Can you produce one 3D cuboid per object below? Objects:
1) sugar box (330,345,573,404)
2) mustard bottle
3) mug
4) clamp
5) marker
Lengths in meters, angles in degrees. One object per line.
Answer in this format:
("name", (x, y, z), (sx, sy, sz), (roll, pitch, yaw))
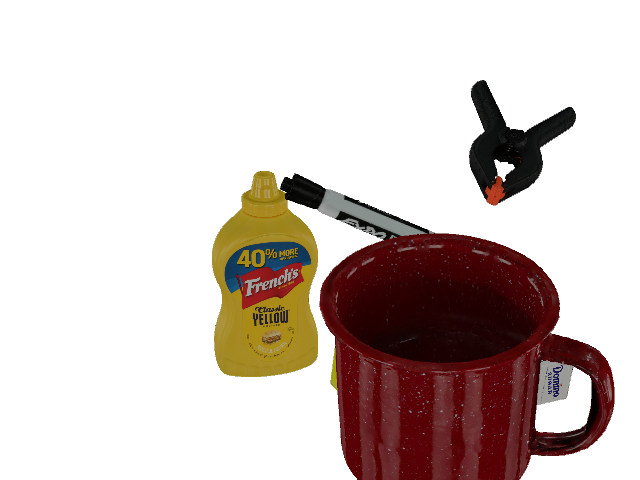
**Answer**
("sugar box", (0.107, 0.105, 0.860), (0.175, 0.048, 0.093), (-10, 27, -29))
("mustard bottle", (-0.050, 0.029, 0.972), (0.096, 0.192, 0.058), (-5, 24, -12))
("mug", (0.059, 0.057, 0.433), (0.117, 0.081, 0.093), (8, 33, 17))
("clamp", (0.200, -0.111, 1.169), (0.120, 0.039, 0.171), (21, 49, 17))
("marker", (0.029, -0.016, 0.721), (0.121, 0.020, 0.020), (23, -5, -11))
